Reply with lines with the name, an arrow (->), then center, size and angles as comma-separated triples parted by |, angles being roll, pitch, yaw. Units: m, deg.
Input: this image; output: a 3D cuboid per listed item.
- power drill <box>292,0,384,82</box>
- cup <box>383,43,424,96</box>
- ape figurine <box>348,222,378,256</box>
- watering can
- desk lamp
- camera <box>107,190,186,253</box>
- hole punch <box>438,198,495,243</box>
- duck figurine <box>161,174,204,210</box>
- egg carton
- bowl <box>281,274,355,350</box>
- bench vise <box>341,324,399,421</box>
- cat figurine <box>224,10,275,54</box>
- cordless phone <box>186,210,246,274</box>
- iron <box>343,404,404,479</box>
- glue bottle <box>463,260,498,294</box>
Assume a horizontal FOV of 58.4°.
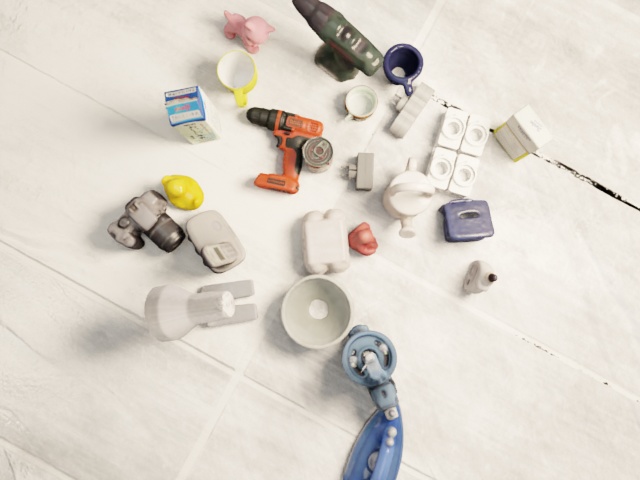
power drill -> 0.035, -0.435, 1.267 | 0.229, 0.208, 0.075 | 37, 89, 2
cup -> 0.190, -0.382, 1.321 | 0.091, 0.095, 0.118 | -13, 88, 0
ape figurine -> 0.101, -0.004, 1.309 | 0.076, 0.092, 0.078 | 6, 88, 1
watering can -> 0.199, -0.094, 1.261 | 0.101, 0.194, 0.173 | -17, 88, 0
desk lamp -> -0.252, 0.144, 1.244 | 0.203, 0.213, 0.118 | -9, 88, 0
camera -> -0.388, -0.025, 1.307 | 0.137, 0.101, 0.143 | 44, 89, 2
hole punch -> 0.335, -0.046, 1.310 | 0.108, 0.091, 0.101 | -5, 88, 0
duck figurine -> -0.320, -0.113, 1.318 | 0.104, 0.086, 0.077 | 37, 89, 2
egg carton -> 0.012, 0.005, 1.320 | 0.107, 0.069, 0.150 | -6, 88, 0
bowl -> -0.005, 0.163, 1.312 | 0.167, 0.074, 0.167 | 0, 88, 0
bench vise -> 0.131, 0.286, 1.234 | 0.121, 0.219, 0.207 | -40, 88, -1
cat figurine -> -0.165, -0.488, 1.315 | 0.128, 0.117, 0.067 | 32, 88, 2
cordless phone -> -0.241, 0.003, 1.264 | 0.094, 0.185, 0.147 | -37, 88, -1
iron -> 0.133, 0.484, 1.266 | 0.118, 0.141, 0.258 | 17, 88, 1
glue bottle -> 0.361, 0.083, 1.264 | 0.037, 0.173, 0.078 | 22, 88, 2
